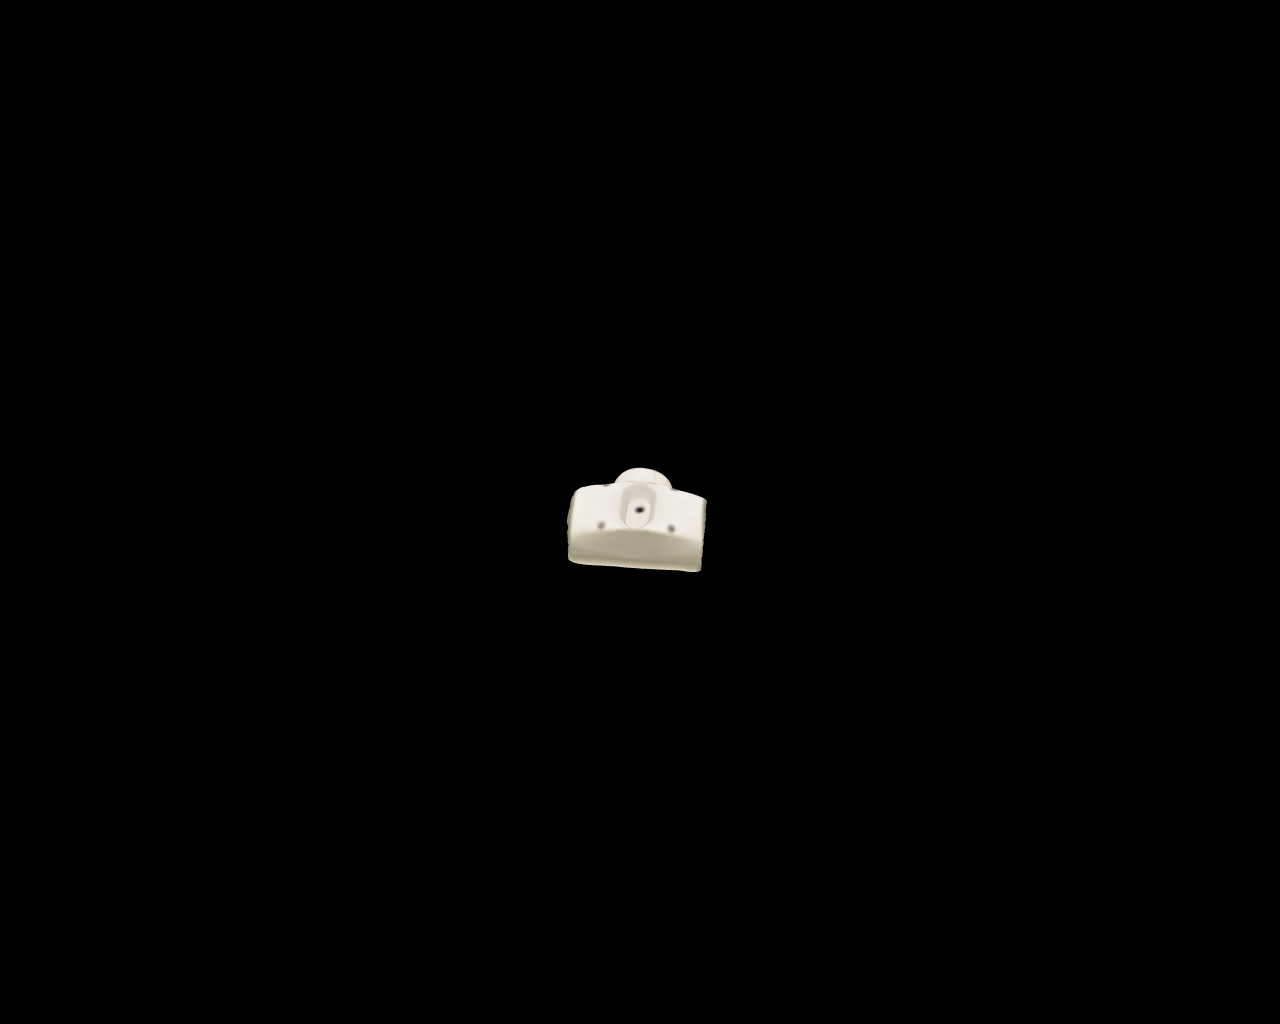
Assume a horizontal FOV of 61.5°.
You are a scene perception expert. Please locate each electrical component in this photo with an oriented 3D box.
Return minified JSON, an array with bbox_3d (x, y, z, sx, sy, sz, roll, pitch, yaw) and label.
[{"bbox_3d":[0.001,-0.003,0.650,0.077,0.079,0.043,4,-43,4],"label":"electrical component"}]
